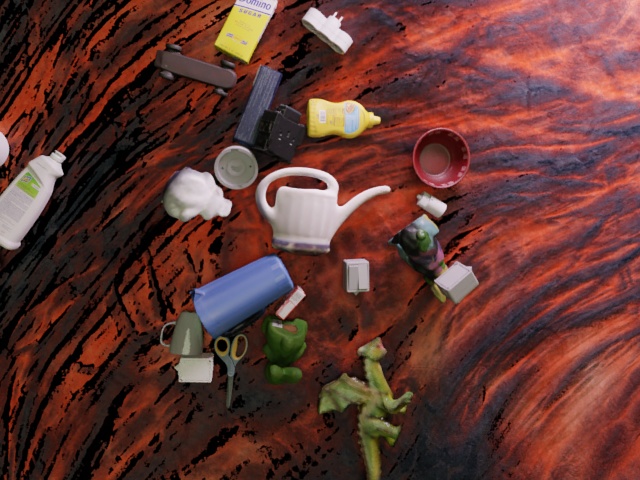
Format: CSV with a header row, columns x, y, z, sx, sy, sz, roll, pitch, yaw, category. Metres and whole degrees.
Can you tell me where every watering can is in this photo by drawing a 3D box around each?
x,y,z,sx,sy,sz,roll,pitch,yaw,category
0.004,-0.067,1.325,0.347,0.104,0.224,7,94,-9,watering can

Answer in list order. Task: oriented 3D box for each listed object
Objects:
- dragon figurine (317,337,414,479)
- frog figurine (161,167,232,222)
x,y,z,sx,sy,sz,roll,pitch,yaw,category
0.109,0.467,1.391,0.243,0.122,0.411,22,88,8,dragon figurine
-0.302,-0.100,1.275,0.159,0.121,0.139,32,70,2,frog figurine
